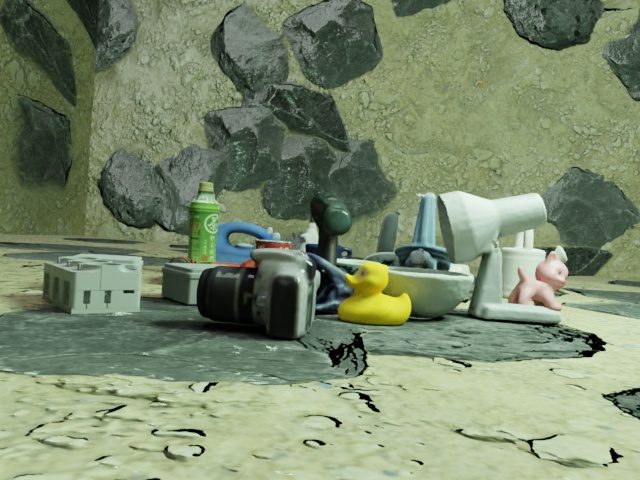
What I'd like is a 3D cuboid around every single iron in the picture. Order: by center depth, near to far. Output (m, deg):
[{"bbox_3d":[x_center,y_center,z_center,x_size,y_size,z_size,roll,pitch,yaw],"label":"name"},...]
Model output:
[{"bbox_3d":[-0.180,0.020,1.445,0.257,0.141,0.119,4,1,13],"label":"iron"}]

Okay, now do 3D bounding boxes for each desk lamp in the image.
[{"bbox_3d":[0.293,0.024,0.960,0.203,0.213,0.118,4,1,3],"label":"desk lamp"}]

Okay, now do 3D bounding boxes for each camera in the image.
[{"bbox_3d":[-0.074,0.059,0.711,0.136,0.101,0.143,4,1,6],"label":"camera"}]

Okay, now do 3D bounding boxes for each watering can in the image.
[{"bbox_3d":[0.484,0.042,1.348,0.173,0.194,0.100,4,1,-16],"label":"watering can"}]

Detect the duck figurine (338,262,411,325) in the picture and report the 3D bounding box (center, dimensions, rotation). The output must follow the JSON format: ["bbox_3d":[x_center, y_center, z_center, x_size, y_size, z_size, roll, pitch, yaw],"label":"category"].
[{"bbox_3d":[0.080,0.075,0.824,0.104,0.086,0.077,4,1,1],"label":"duck figurine"}]

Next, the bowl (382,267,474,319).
[{"bbox_3d":[0.159,0.085,0.916,0.167,0.075,0.167,4,1,0],"label":"bowl"}]

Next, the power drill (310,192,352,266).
[{"bbox_3d":[0.011,0.004,1.159,0.076,0.208,0.229,4,1,-12],"label":"power drill"}]

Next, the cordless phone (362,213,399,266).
[{"bbox_3d":[0.145,0.022,1.417,0.093,0.185,0.148,5,1,32],"label":"cordless phone"}]

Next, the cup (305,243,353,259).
[{"bbox_3d":[0.019,0.058,1.403,0.118,0.095,0.091,4,1,-9],"label":"cup"}]

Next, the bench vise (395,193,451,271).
[{"bbox_3d":[0.214,0.013,1.112,0.121,0.220,0.207,4,1,-3],"label":"bench vise"}]

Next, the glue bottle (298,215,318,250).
[{"bbox_3d":[-0.025,0.014,1.499,0.078,0.173,0.037,3,1,-41],"label":"glue bottle"}]

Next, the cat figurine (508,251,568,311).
[{"bbox_3d":[0.449,0.080,1.159,0.128,0.118,0.067,4,1,-19],"label":"cat figurine"}]

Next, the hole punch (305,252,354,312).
[{"bbox_3d":[0.006,0.066,0.908,0.101,0.091,0.108,3,1,-33],"label":"hole punch"}]

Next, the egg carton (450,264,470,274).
[{"bbox_3d":[0.296,0.091,1.349,0.107,0.069,0.151,4,1,23],"label":"egg carton"}]
